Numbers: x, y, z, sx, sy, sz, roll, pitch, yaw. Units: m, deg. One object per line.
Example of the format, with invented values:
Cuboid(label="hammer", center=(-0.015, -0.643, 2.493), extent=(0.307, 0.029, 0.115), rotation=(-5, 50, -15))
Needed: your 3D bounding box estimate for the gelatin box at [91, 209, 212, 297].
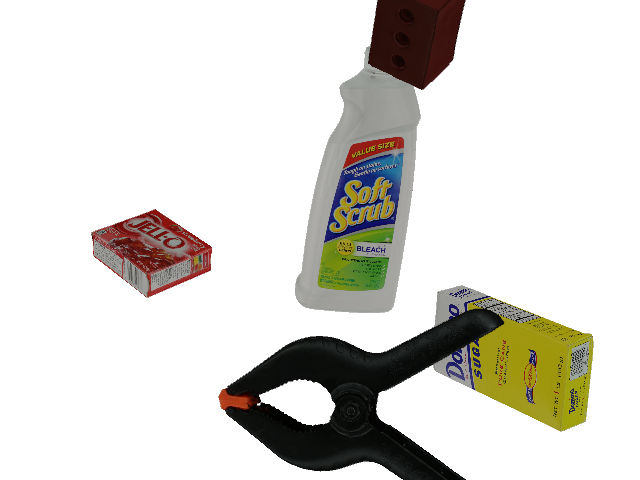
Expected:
Cuboid(label="gelatin box", center=(-0.154, 0.009, 0.975), extent=(0.073, 0.030, 0.089), rotation=(-23, 42, -38))

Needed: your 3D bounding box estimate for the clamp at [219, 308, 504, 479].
Cuboid(label="clamp", center=(0.027, 0.107, 0.624), extent=(0.172, 0.120, 0.039), rotation=(-7, -8, 16))

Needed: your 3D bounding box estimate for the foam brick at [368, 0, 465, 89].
Cuboid(label="foam brick", center=(0.074, -0.166, 0.816), extent=(0.053, 0.078, 0.051), rotation=(28, 52, 18))

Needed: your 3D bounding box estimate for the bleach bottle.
Cuboid(label="bleach bottle", center=(0.036, -0.057, 1.007), extent=(0.102, 0.251, 0.068), rotation=(4, 22, -3))

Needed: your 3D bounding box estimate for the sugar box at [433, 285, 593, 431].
Cuboid(label="sugar box", center=(0.189, 0.115, 1.075), extent=(0.048, 0.093, 0.177), rotation=(-12, 21, -40))
